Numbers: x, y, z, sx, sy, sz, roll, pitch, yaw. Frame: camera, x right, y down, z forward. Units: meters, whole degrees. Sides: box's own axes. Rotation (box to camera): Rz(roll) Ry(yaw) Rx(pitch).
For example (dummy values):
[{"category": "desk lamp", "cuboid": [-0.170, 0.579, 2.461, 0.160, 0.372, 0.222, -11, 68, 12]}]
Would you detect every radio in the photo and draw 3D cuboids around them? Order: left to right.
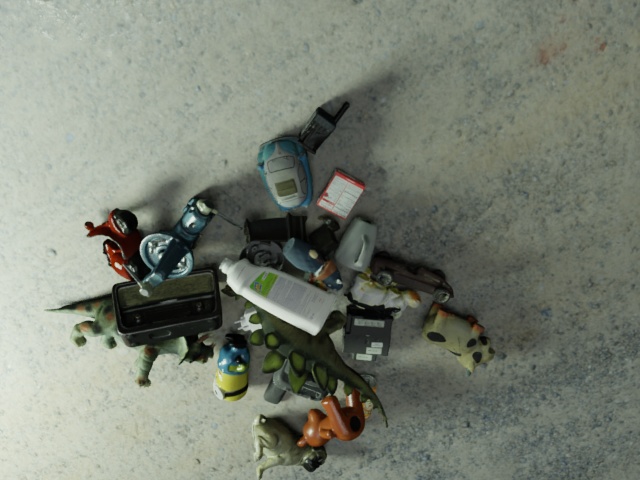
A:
[{"category": "radio", "cuboid": [-0.333, 0.148, 1.189, 0.230, 0.131, 0.073, -10, 148, -11]}]

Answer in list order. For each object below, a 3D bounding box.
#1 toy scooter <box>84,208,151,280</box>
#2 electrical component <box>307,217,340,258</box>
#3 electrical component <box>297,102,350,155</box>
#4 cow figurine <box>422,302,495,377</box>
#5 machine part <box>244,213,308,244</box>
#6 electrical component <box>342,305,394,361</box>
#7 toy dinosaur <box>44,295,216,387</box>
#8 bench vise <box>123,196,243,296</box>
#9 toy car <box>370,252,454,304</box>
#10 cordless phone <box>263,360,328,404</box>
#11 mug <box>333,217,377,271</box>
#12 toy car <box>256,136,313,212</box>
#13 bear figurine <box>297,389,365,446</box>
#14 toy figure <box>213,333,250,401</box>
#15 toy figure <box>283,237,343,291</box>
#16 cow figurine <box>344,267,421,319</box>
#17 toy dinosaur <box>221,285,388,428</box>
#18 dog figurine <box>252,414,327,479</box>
[{"category": "toy scooter", "cuboid": [-0.453, 0.009, 1.192, 0.135, 0.075, 0.183, 6, 124, 18]}, {"category": "electrical component", "cuboid": [-0.001, -0.004, 1.188, 0.102, 0.078, 0.045, -33, 133, 20]}, {"category": "electrical component", "cuboid": [0.006, -0.236, 1.081, 0.048, 0.075, 0.119, 33, 115, -15]}, {"category": "cow figurine", "cuboid": [0.331, 0.240, 1.278, 0.195, 0.085, 0.127, 25, 105, -12]}, {"category": "machine part", "cuboid": [-0.096, -0.018, 1.164, 0.139, 0.039, 0.084, 1, 86, -10]}, {"category": "electrical component", "cuboid": [0.111, 0.227, 1.289, 0.115, 0.058, 0.134, 7, 113, 0]}, {"category": "toy dinosaur", "cuboid": [-0.441, 0.201, 1.260, 0.405, 0.131, 0.192, 31, 93, -4]}, {"category": "bench vise", "cuboid": [-0.301, 0.020, 1.118, 0.224, 0.241, 0.128, -29, 114, 29]}, {"category": "toy car", "cuboid": [0.210, 0.081, 1.207, 0.202, 0.089, 0.053, 18, 117, -5]}, {"category": "cordless phone", "cuboid": [-0.058, 0.371, 1.353, 0.146, 0.089, 0.184, 23, 123, -10]}, {"category": "mug", "cuboid": [0.084, 0.008, 1.173, 0.081, 0.109, 0.107, 19, 99, -8]}, {"category": "toy car", "cuboid": [-0.072, -0.127, 1.115, 0.109, 0.103, 0.161, -11, 111, 7]}, {"category": "bear figurine", "cuboid": [0.020, 0.445, 1.343, 0.196, 0.120, 0.132, -24, 82, 47]}, {"category": "toy figure", "cuboid": [-0.211, 0.317, 1.321, 0.089, 0.082, 0.180, 14, 110, -3]}, {"category": "toy figure", "cuboid": [-0.007, 0.053, 1.146, 0.154, 0.064, 0.058, 37, 82, -22]}, {"category": "cow figurine", "cuboid": [0.144, 0.135, 1.243, 0.167, 0.068, 0.098, 24, 117, -6]}, {"category": "toy dinosaur", "cuboid": [-0.026, 0.241, 1.205, 0.471, 0.198, 0.105, 32, 138, -2]}, {"category": "dog figurine", "cuboid": [-0.079, 0.526, 1.410, 0.191, 0.121, 0.172, -6, 117, -12]}]
